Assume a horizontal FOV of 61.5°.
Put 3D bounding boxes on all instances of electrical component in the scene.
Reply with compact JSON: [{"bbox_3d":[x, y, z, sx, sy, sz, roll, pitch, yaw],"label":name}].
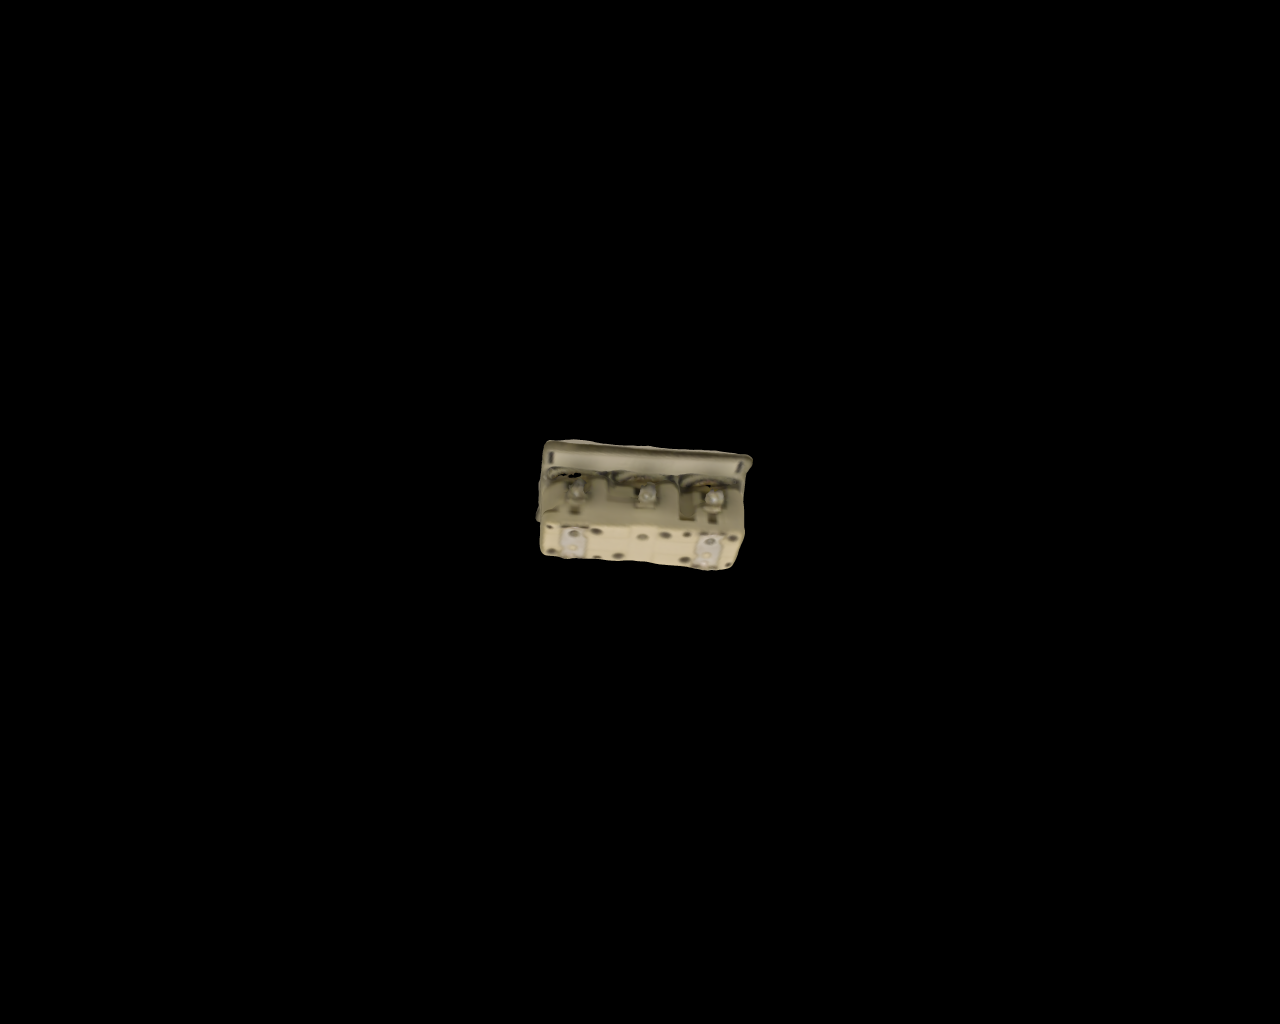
[{"bbox_3d":[0.001,-0.003,0.650,0.121,0.063,0.078,5,-35,-7],"label":"electrical component"}]
